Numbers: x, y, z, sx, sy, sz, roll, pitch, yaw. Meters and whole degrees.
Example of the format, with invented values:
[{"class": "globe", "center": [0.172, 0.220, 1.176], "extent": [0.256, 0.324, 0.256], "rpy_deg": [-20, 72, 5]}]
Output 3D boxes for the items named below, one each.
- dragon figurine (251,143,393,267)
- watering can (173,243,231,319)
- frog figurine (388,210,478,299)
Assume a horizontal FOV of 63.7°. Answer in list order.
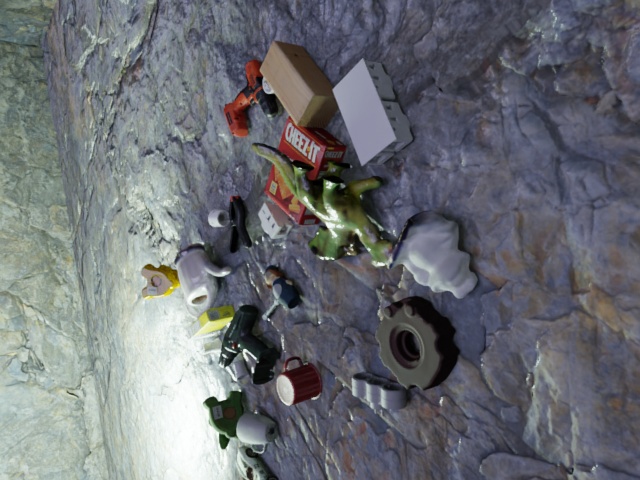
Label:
[{"class": "dragon figurine", "center": [0.003, -0.057, 1.129], "extent": [0.414, 0.124, 0.238], "rpy_deg": [25, 125, 32]}, {"class": "watering can", "center": [-0.374, 0.107, 1.638], "extent": [0.341, 0.104, 0.228], "rpy_deg": [-50, 56, 42]}, {"class": "frog figurine", "center": [0.217, 0.026, 0.941], "extent": [0.160, 0.124, 0.135], "rpy_deg": [25, 109, 7]}]
